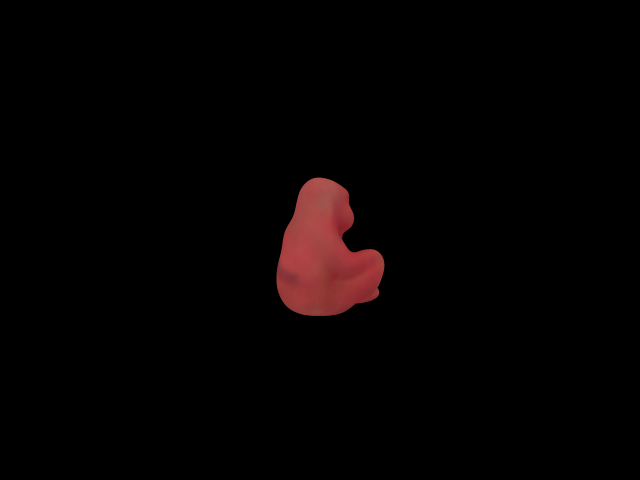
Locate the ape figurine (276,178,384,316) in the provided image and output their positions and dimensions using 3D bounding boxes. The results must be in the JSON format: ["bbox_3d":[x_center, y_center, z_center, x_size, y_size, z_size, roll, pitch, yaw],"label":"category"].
[{"bbox_3d":[0.004,0.001,0.400,0.076,0.092,0.077,-14,27,-29],"label":"ape figurine"}]
